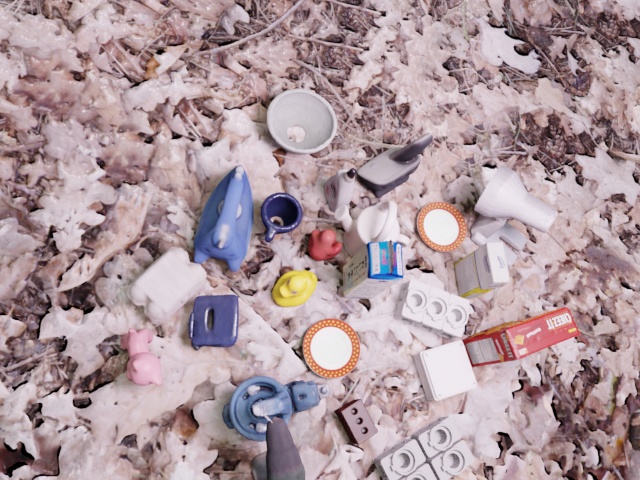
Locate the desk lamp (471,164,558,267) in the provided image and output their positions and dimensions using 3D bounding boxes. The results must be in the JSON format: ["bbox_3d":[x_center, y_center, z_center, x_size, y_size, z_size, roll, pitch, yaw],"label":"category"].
[{"bbox_3d":[0.441,-0.059,1.345,0.203,0.213,0.118,38,68,0],"label":"desk lamp"}]

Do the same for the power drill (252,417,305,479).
[{"bbox_3d":[-0.072,0.445,1.061,0.076,0.208,0.229,-13,77,-17],"label":"power drill"}]

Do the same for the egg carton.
[{"bbox_3d":[-0.314,0.092,1.183,0.107,0.069,0.150,42,68,1],"label":"egg carton"}]

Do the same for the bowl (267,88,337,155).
[{"bbox_3d":[-0.048,-0.269,1.360,0.168,0.074,0.167,4,72,-13],"label":"bowl"}]

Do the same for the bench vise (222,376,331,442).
[{"bbox_3d":[-0.080,0.302,1.097,0.208,0.219,0.121,-29,82,-20],"label":"bench vise"}]

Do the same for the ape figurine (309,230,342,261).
[{"bbox_3d":[0.012,0.005,1.281,0.076,0.092,0.078,-41,86,-21],"label":"ape figurine"}]

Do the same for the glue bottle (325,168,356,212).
[{"bbox_3d":[0.052,-0.124,1.288,0.037,0.173,0.078,-15,77,-18],"label":"glue bottle"}]

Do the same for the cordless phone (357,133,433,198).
[{"bbox_3d":[0.178,-0.187,1.333,0.148,0.185,0.094,-37,85,-21],"label":"cordless phone"}]

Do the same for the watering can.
[{"bbox_3d":[0.116,-0.024,1.262,0.173,0.194,0.101,-1,73,-14],"label":"watering can"}]

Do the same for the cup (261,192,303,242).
[{"bbox_3d":[-0.096,-0.037,1.265,0.092,0.095,0.118,26,69,-5],"label":"cup"}]

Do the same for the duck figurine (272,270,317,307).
[{"bbox_3d":[-0.049,0.099,1.240,0.105,0.086,0.077,-27,81,-20],"label":"duck figurine"}]

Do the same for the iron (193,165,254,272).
[{"bbox_3d":[-0.192,-0.071,1.226,0.119,0.141,0.258,13,71,-10],"label":"iron"}]

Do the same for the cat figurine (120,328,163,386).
[{"bbox_3d":[-0.346,0.229,1.107,0.067,0.117,0.128,-17,78,-18],"label":"cat figurine"}]

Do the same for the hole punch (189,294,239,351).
[{"bbox_3d":[-0.216,0.168,1.173,0.101,0.091,0.108,3,72,-13],"label":"hole punch"}]
